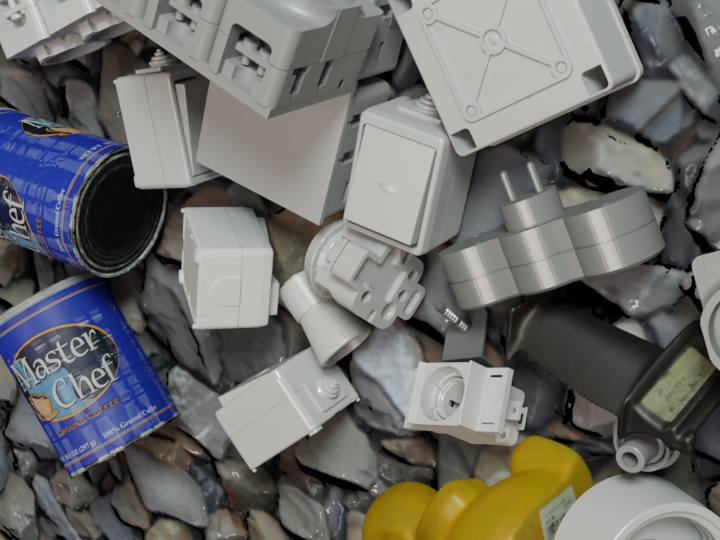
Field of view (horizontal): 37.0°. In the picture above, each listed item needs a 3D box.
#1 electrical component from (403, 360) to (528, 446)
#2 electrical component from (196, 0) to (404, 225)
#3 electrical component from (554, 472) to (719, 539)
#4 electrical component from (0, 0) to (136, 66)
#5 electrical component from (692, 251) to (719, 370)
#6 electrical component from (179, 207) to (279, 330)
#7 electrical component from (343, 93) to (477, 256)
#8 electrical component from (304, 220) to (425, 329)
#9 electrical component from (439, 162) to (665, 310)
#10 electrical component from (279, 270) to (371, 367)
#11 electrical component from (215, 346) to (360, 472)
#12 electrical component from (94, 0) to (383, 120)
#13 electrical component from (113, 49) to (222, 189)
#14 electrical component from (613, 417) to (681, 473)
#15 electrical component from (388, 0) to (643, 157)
[{"bbox_3d":[0.071,0.089,0.703,0.081,0.064,0.042,-5,64,46],"label":"electrical component"},{"bbox_3d":[-0.032,-0.139,0.695,0.105,0.060,0.186,28,121,22],"label":"electrical component"},{"bbox_3d":[0.175,0.181,0.639,0.060,0.108,0.108,-163,56,-72],"label":"electrical component"},{"bbox_3d":[-0.179,-0.198,0.752,0.150,0.089,0.061,-15,99,37],"label":"electrical component"},{"bbox_3d":[0.253,0.069,0.559,0.105,0.060,0.186,-18,85,37],"label":"electrical component"},{"bbox_3d":[-0.096,-0.006,0.777,0.096,0.061,0.061,-122,35,-59],"label":"electrical component"},{"bbox_3d":[0.032,-0.065,0.679,0.062,0.061,0.096,24,119,25],"label":"electrical component"},{"bbox_3d":[0.000,0.000,0.722,0.057,0.078,0.058,30,88,39],"label":"electrical component"},{"bbox_3d":[0.107,-0.028,0.649,0.138,0.052,0.073,-17,97,37],"label":"electrical component"},{"bbox_3d":[-0.028,0.031,0.769,0.065,0.044,0.044,53,127,12],"label":"electrical component"},{"bbox_3d":[-0.052,0.095,0.796,0.096,0.062,0.061,-37,85,37],"label":"electrical component"},{"bbox_3d":[-0.073,-0.159,0.618,0.150,0.089,0.061,36,124,18],"label":"electrical component"},{"bbox_3d":[-0.127,-0.110,0.768,0.061,0.062,0.096,1,108,33],"label":"electrical component"},{"bbox_3d":[0.173,0.101,0.647,0.043,0.062,0.043,13,114,30],"label":"electrical component"},{"bbox_3d":[0.088,-0.136,0.618,0.109,0.056,0.108,-22,95,37],"label":"electrical component"}]
